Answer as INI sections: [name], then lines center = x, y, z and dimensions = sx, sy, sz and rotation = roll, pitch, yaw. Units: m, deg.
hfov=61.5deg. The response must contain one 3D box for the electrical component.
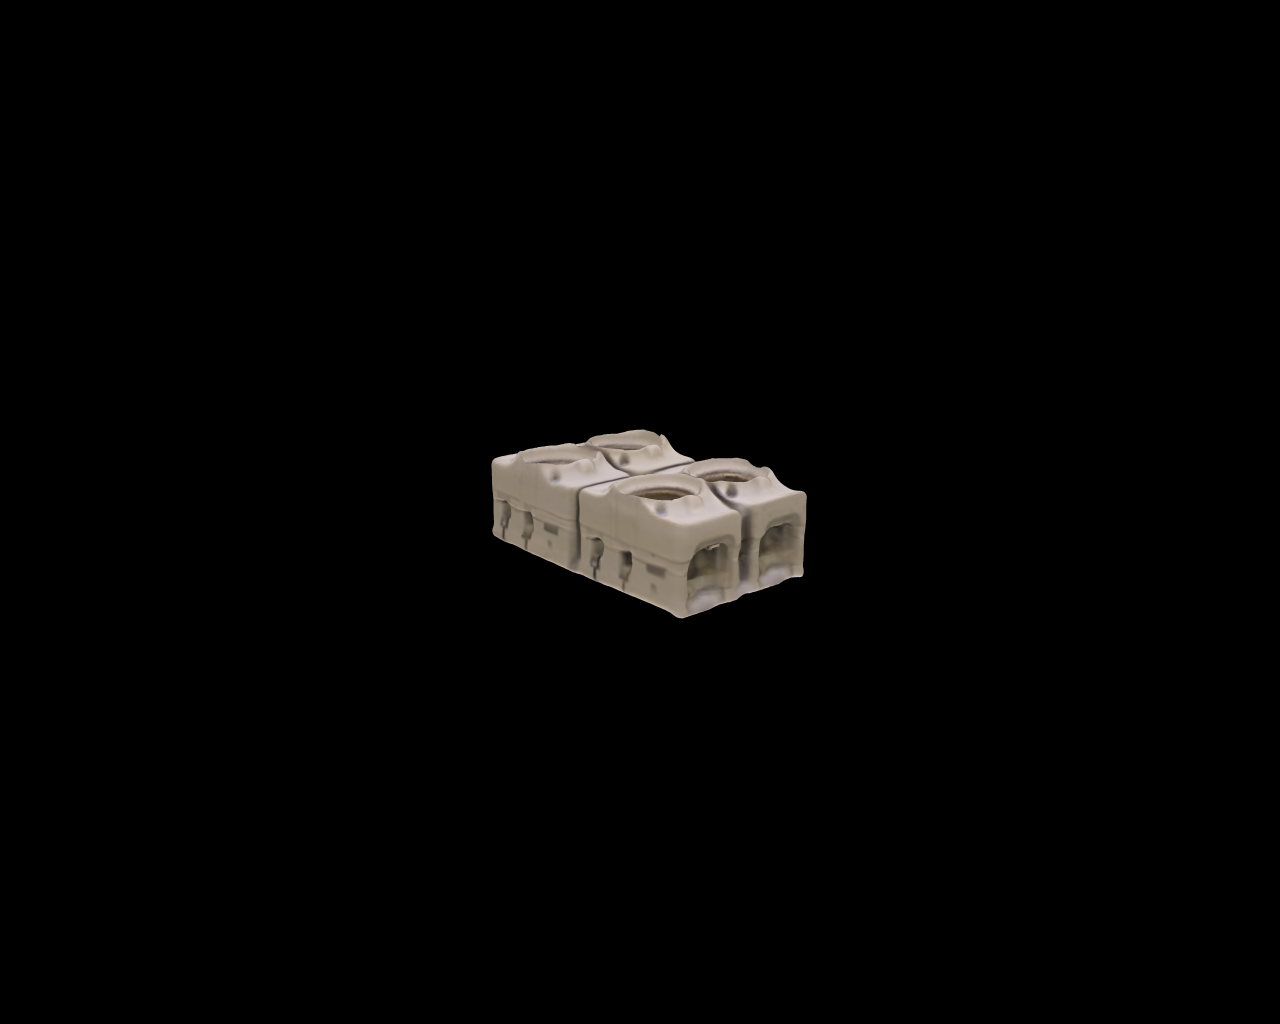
[electrical component]
center = 0.001, -0.003, 0.650
dimensions = 0.105, 0.060, 0.186
rotation = -14, 22, -38
